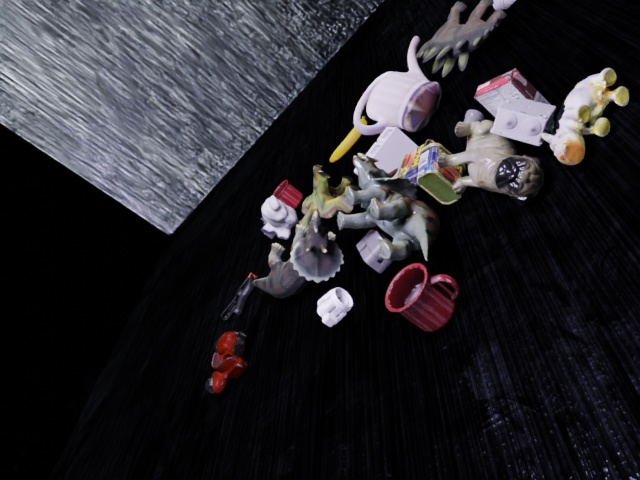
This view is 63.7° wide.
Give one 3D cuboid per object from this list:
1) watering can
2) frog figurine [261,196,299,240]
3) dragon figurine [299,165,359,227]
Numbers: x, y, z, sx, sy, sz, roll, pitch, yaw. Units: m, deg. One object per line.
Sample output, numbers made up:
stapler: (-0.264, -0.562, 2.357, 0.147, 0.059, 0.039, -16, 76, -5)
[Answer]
watering can: (0.236, -0.418, 1.410, 0.227, 0.102, 0.350, 30, 80, 39)
frog figurine: (-0.137, -0.093, 1.680, 0.124, 0.155, 0.139, -29, 47, -25)
dragon figurine: (0.005, -0.075, 1.496, 0.417, 0.122, 0.239, -102, 36, -66)
